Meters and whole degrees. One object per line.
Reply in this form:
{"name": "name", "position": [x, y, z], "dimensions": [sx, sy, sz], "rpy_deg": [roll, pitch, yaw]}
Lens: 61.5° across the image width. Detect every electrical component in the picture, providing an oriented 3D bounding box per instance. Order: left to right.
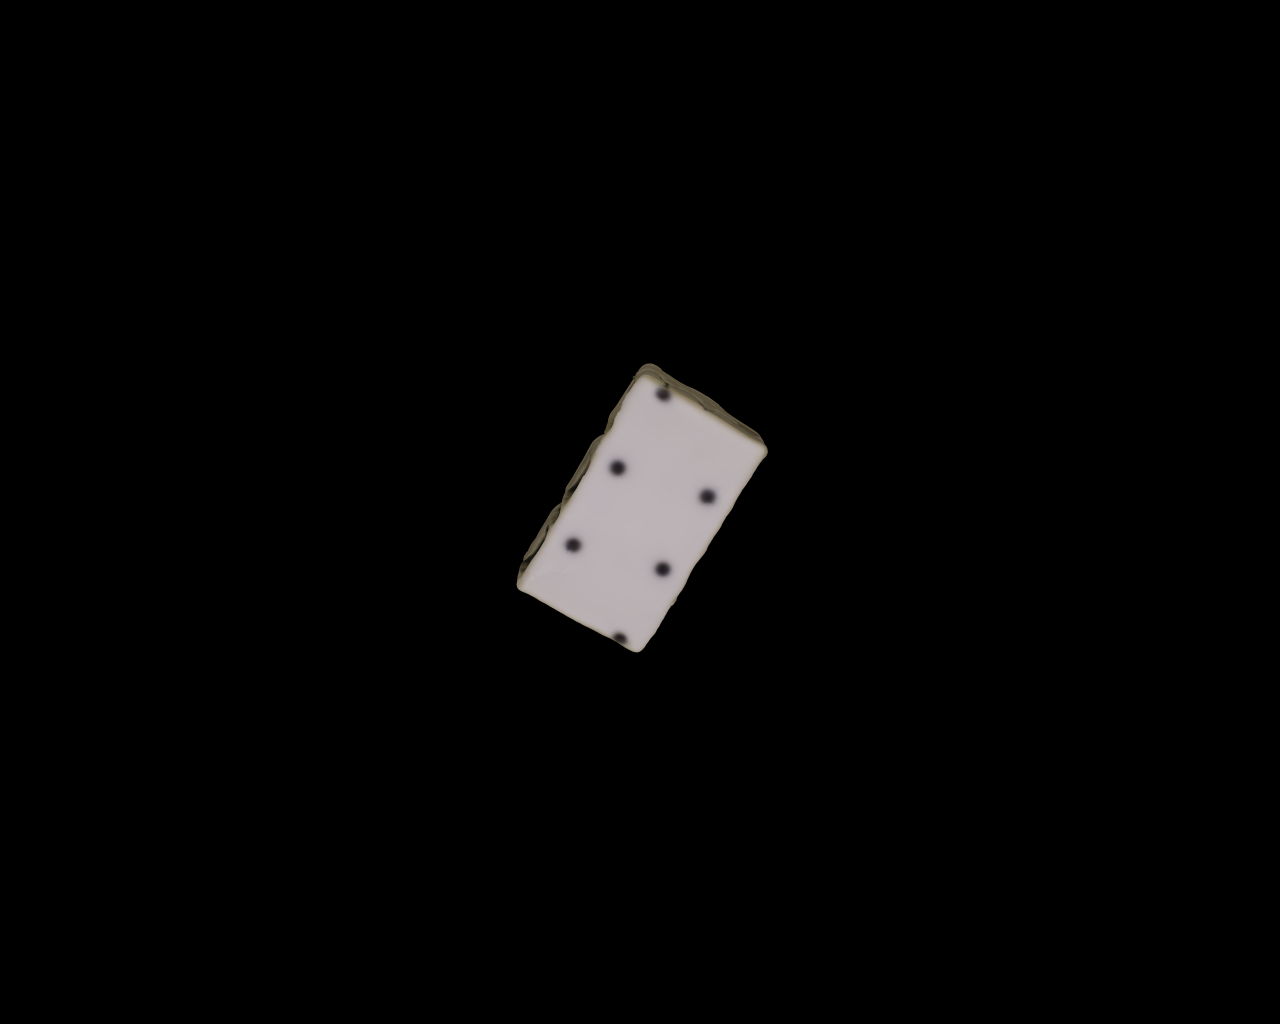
{"name": "electrical component", "position": [0.001, -0.003, 0.650], "dimensions": [0.089, 0.150, 0.062], "rpy_deg": [31, 11, -7]}
